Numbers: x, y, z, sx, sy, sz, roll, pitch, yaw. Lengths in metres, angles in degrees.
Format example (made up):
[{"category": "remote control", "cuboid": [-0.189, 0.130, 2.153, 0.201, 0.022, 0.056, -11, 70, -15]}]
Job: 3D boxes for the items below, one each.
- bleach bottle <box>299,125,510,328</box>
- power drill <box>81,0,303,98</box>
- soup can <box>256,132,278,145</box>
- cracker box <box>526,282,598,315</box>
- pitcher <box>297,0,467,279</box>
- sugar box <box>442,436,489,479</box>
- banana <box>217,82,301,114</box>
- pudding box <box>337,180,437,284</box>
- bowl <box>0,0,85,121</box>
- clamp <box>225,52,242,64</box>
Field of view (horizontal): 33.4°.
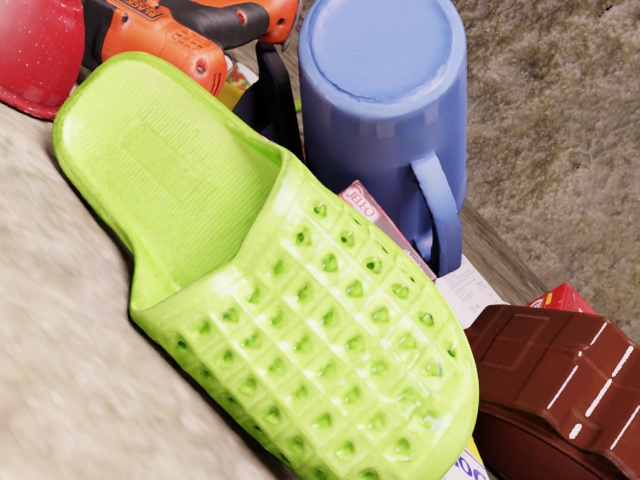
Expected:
[{"category": "bleach bottle", "cuboid": [0.067, -0.006, 0.957, 0.251, 0.068, 0.102, 54, 28, 8]}, {"category": "power drill", "cuboid": [-0.111, -0.164, 0.741, 0.184, 0.057, 0.187, 32, 36, 14]}, {"category": "soup can", "cuboid": [-0.069, -0.046, 0.663, 0.068, 0.068, 0.102, 52, 13, 28]}, {"category": "cracker box", "cuboid": [0.251, 0.166, 0.932, 0.213, 0.072, 0.164, 44, 39, -11]}, {"category": "pitcher", "cuboid": [0.052, -0.078, 0.778, 0.149, 0.145, 0.243, 17, -17, 10]}, {"category": "sugar box", "cuboid": [0.048, 0.105, 0.617, 0.093, 0.048, 0.176, 43, 10, -19]}, {"category": "banana", "cuboid": [-0.100, -0.149, 0.928, 0.198, 0.069, 0.037, 39, -9, 11]}, {"category": "pudding box", "cuboid": [0.040, 0.020, 0.765, 0.090, 0.039, 0.113, 53, -14, 18]}, {"category": "bowl", "cuboid": [-0.187, -0.143, 0.603, 0.162, 0.055, 0.162, 44, 11, -11]}, {"category": "clamp", "cuboid": [-0.098, -0.172, 1.104, 0.164, 0.036, 0.210, 33, 13, -47]}]
